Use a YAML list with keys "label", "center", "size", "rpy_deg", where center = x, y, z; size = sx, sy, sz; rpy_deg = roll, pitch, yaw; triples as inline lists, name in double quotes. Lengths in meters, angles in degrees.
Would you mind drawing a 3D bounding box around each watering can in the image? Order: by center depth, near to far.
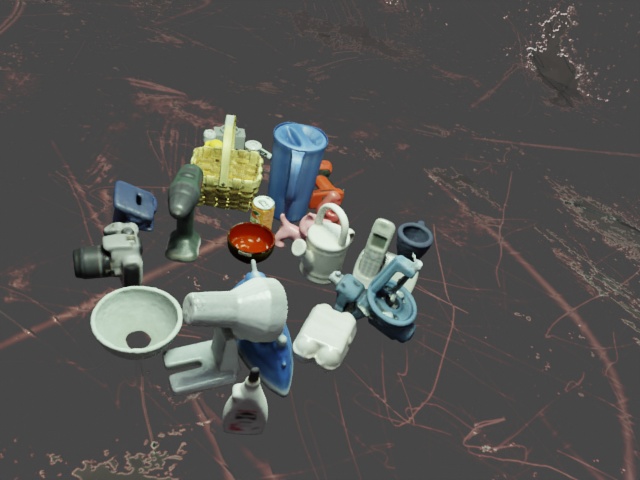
- label: "watering can"
  center: [0.014, 0.006, 1.309]
  size: [0.100, 0.194, 0.173]
  rpy_deg: [27, 41, 15]

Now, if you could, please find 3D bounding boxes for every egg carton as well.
- label: "egg carton"
  center: [0.012, 0.200, 1.177]
  size: [0.107, 0.069, 0.150]
  rpy_deg: [21, 40, 8]

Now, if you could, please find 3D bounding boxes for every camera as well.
- label: "camera"
  center: [-0.450, 0.026, 1.217]
  size: [0.137, 0.101, 0.143]
  rpy_deg: [-5, 43, -22]

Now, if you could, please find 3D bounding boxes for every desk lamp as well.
- label: "desk lamp"
  center: [-0.174, 0.168, 1.045]
  size: [0.204, 0.213, 0.117]
  rpy_deg: [-9, 45, -26]

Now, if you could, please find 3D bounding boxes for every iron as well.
- label: "iron"
  center: [-0.104, 0.165, 1.127]
  size: [0.119, 0.141, 0.257]
  rpy_deg: [-9, 45, -26]

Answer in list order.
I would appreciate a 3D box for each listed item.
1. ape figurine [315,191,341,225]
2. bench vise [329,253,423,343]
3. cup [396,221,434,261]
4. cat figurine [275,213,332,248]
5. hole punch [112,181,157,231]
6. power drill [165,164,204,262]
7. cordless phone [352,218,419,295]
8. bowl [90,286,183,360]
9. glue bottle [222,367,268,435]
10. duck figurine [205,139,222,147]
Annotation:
- label: "ape figurine"
  center: [0.030, -0.088, 1.506]
  size: [0.076, 0.092, 0.078]
  rpy_deg: [18, 39, 4]
- label: "bench vise"
  center: [0.120, 0.109, 1.200]
  size: [0.207, 0.220, 0.121]
  rpy_deg: [13, 39, -2]
- label: "cup"
  center: [0.233, 0.010, 1.450]
  size: [0.091, 0.095, 0.118]
  rpy_deg: [22, 40, 10]
- label: "cat figurine"
  center: [-0.042, -0.029, 1.394]
  size: [0.127, 0.118, 0.067]
  rpy_deg: [16, 39, 3]
- label: "hole punch"
  center: [-0.438, -0.083, 1.357]
  size: [0.101, 0.091, 0.108]
  rpy_deg: [0, 41, -17]
- label: "power drill"
  center: [-0.301, -0.056, 1.275]
  size: [0.076, 0.208, 0.229]
  rpy_deg: [6, 40, -9]
- label: "cordless phone"
  center: [0.161, 0.046, 1.315]
  size: [0.147, 0.185, 0.094]
  rpy_deg: [20, 40, 7]
- label: "bowl"
  center: [-0.349, 0.171, 1.097]
  size: [0.167, 0.075, 0.167]
  rpy_deg: [9, 40, -7]
- label: "glue bottle"
  center: [-0.121, 0.271, 0.971]
  size: [0.078, 0.173, 0.037]
  rpy_deg: [4, 40, -12]
- label: "duck figurine"
  center: [-0.285, -0.234, 1.587]
  size: [0.104, 0.086, 0.078]
  rpy_deg: [37, 45, 26]
